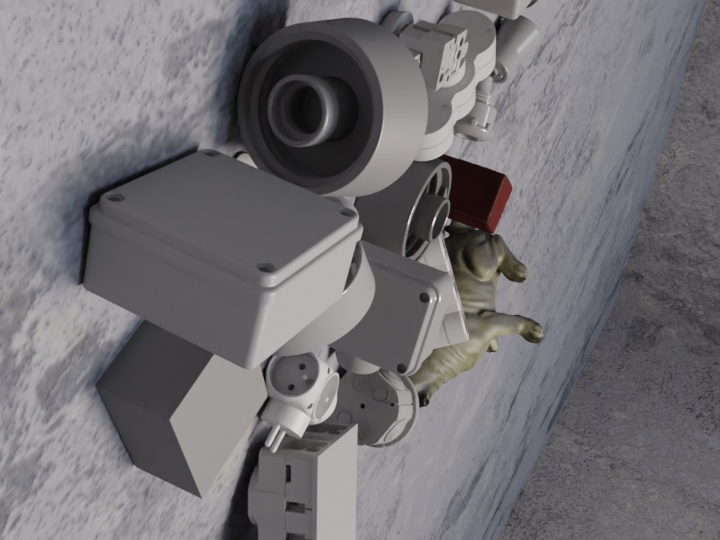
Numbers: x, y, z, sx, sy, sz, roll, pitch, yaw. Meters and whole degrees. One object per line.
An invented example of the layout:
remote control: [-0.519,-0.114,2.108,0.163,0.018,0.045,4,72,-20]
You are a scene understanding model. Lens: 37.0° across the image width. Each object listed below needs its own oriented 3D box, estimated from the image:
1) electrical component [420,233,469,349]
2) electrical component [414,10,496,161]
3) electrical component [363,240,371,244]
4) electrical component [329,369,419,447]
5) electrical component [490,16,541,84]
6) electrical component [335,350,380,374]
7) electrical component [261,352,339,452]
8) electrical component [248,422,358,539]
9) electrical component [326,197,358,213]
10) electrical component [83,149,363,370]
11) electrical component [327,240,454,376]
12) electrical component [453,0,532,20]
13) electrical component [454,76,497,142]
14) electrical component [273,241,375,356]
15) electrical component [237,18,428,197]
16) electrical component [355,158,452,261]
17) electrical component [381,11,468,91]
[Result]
electrical component: [0.053,0.016,1.028,0.052,0.074,0.138,-90,164,-62]
electrical component: [0.069,-0.164,0.891,0.138,0.052,0.073,-60,161,-23]
electrical component: [0.000,0.000,0.899,0.062,0.048,0.048,21,91,-80]
electrical component: [0.012,0.130,1.027,0.051,0.080,0.080,15,96,-66]
electrical component: [0.146,-0.218,1.074,0.065,0.044,0.044,-53,158,-26]
electrical component: [0.012,0.042,0.980,0.079,0.044,0.077,-46,152,-49]
electrical component: [-0.054,0.109,0.866,0.079,0.044,0.077,-62,161,-17]
electrical component: [-0.048,0.233,0.926,0.105,0.060,0.186,-21,113,-71]
electrical component: [-0.031,-0.024,0.781,0.048,0.048,0.062,-41,155,-55]
electrical component: [-0.071,-0.010,0.573,0.109,0.109,0.056,-39,149,-57]
electrical component: [0.006,0.025,0.831,0.057,0.113,0.078,-30,139,-67]
electrical component: [0.121,-0.255,0.919,0.096,0.062,0.061,-52,156,-41]
electrical component: [0.112,-0.158,1.040,0.048,0.048,0.062,26,80,-72]
electrical component: [-0.040,0.009,0.710,0.099,0.099,0.064,-57,153,-31]
electrical component: [-0.022,-0.094,0.629,0.060,0.108,0.108,-18,128,-60]
electrical component: [0.043,-0.053,0.932,0.108,0.060,0.108,-55,158,-35]
electrical component: [0.044,-0.166,0.809,0.066,0.055,0.048,-44,151,-52]
